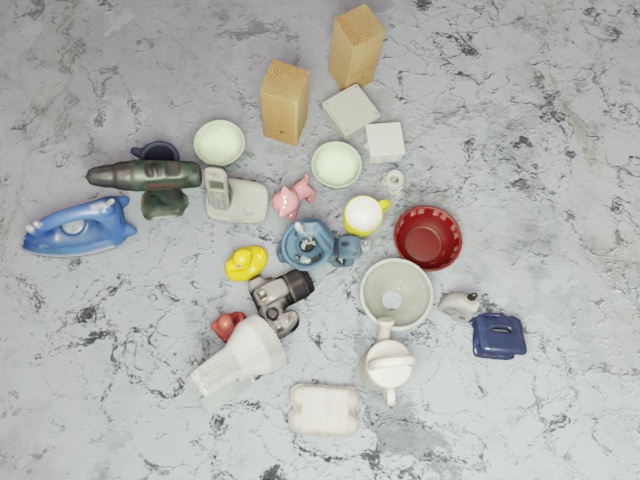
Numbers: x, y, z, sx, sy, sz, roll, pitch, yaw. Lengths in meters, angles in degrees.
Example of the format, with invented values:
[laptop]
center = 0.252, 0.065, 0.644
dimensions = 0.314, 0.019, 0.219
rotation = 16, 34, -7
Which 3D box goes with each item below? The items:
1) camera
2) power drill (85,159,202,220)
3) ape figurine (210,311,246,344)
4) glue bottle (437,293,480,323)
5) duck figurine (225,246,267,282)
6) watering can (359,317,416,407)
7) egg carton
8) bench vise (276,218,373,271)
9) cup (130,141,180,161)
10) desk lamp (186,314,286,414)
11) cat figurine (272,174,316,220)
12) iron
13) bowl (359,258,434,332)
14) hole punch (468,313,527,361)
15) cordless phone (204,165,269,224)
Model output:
[camera]
center = -0.076, 0.128, 1.265
dimensions = 0.137, 0.101, 0.143
rotation = -26, 76, -11
[power drill]
center = -0.371, -0.115, 1.265
dimensions = 0.229, 0.208, 0.075
rotation = -9, 73, -6
[ape figurine]
center = -0.200, 0.184, 1.243
dimensions = 0.078, 0.092, 0.076
rotation = 2, 72, -3
[glue bottle]
center = 0.313, 0.139, 1.250
dimensions = 0.078, 0.173, 0.037
rotation = 27, 73, 5
[duck figurine]
center = -0.168, 0.045, 1.292
dimensions = 0.105, 0.086, 0.077
rotation = -29, 77, -12
[watering can]
center = 0.139, 0.252, 1.192
dimensions = 0.101, 0.194, 0.173
rotation = -23, 75, -10
[egg carton]
center = 0.008, 0.362, 1.214
dimensions = 0.150, 0.069, 0.107
rotation = 3, 72, -3
[bench vise]
center = 0.008, -0.007, 1.251
dimensions = 0.207, 0.220, 0.121
rotation = -17, 74, -9
[cup]
center = -0.381, -0.177, 1.343
dimensions = 0.117, 0.095, 0.092
rotation = 18, 72, 2
[desk lamp]
center = -0.175, 0.257, 1.158
dimensions = 0.203, 0.213, 0.118
rotation = -35, 78, -13
[cat figurine]
center = -0.066, -0.102, 1.329
dimensions = 0.067, 0.118, 0.128
rotation = 39, 74, 9
[iron]
center = -0.549, -0.033, 1.262
dimensions = 0.258, 0.141, 0.118
rotation = -17, 74, -9
[bowl]
center = 0.168, 0.129, 1.295
dimensions = 0.167, 0.075, 0.167
rotation = 1, 72, -3
[hole punch]
center = 0.396, 0.212, 1.276
dimensions = 0.108, 0.091, 0.101
rotation = 4, 72, -2
[cordless phone]
center = -0.190, -0.109, 1.287
dimensions = 0.147, 0.185, 0.094
rotation = 4, 72, -2
